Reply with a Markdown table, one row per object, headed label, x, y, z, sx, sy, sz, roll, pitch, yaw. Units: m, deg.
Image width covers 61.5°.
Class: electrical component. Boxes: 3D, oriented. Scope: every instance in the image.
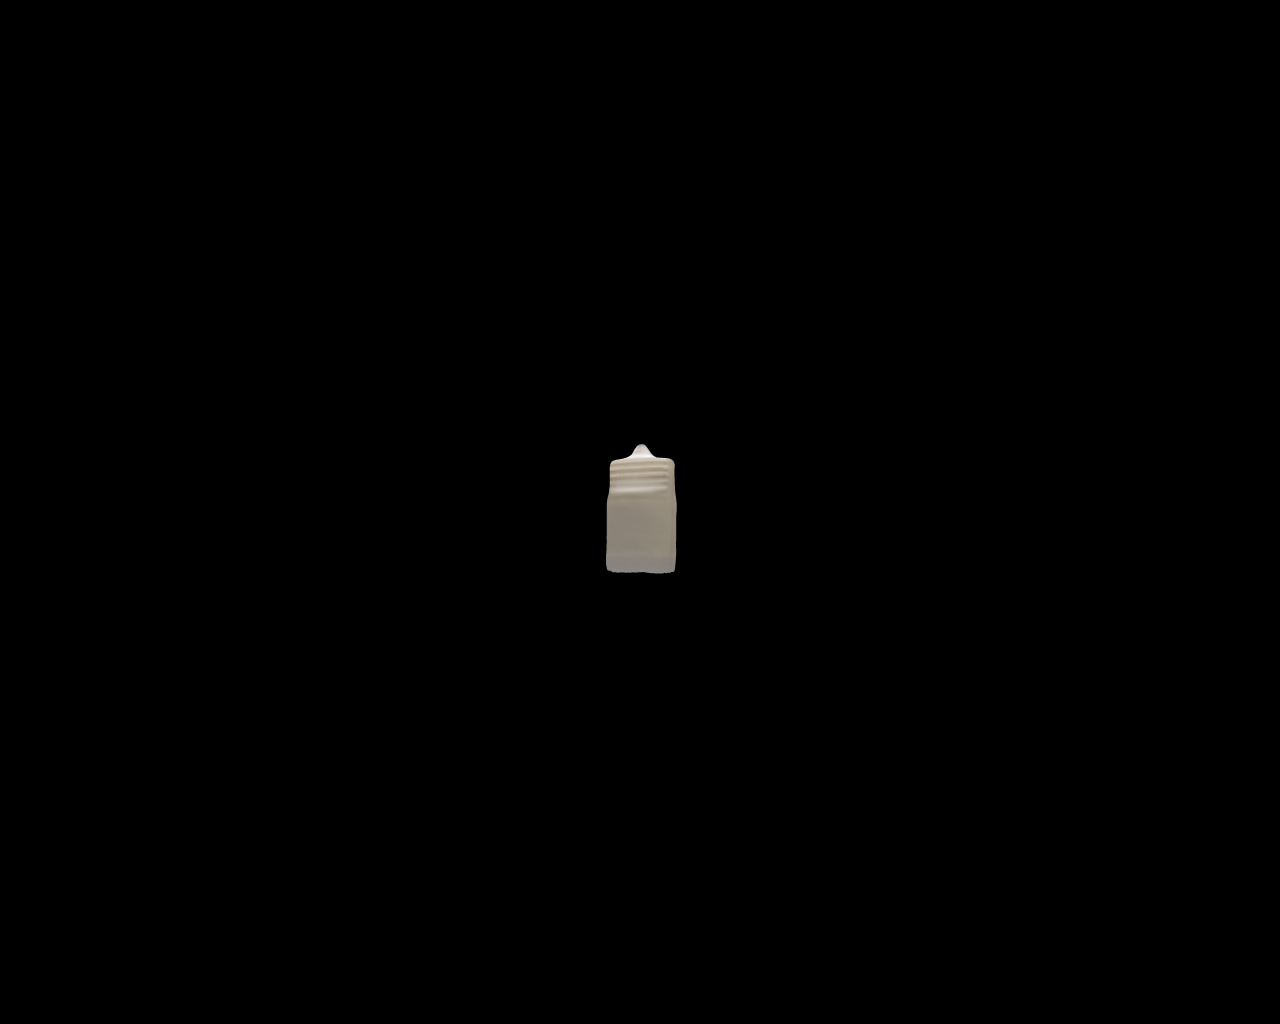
| label | x | y | z | sx | sy | sz | roll | pitch | yaw |
| --- | --- | --- | --- | --- | --- | --- | --- | --- | --- |
| electrical component | 0.001 | -0.003 | 0.650 | 0.043 | 0.081 | 0.043 | 0 | -2 | 0 |
